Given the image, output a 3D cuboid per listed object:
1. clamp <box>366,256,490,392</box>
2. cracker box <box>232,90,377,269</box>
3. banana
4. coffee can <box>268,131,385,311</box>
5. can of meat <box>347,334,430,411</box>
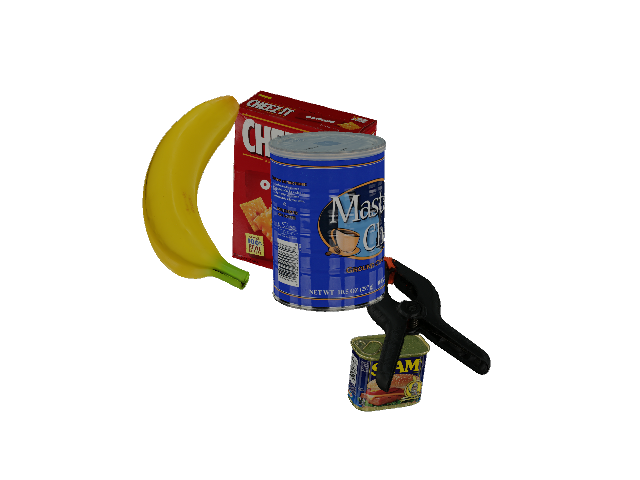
[{"bbox_3d":[0.105,0.085,1.115,0.120,0.171,0.039,2,-44,-12],"label":"clamp"},{"bbox_3d":[-0.025,-0.059,1.320,0.164,0.214,0.072,17,33,22],"label":"cracker box"},{"bbox_3d":[-0.089,-0.038,0.749,0.069,0.198,0.037,10,-46,-16],"label":"banana"},{"bbox_3d":[0.007,-0.019,0.947,0.103,0.140,0.103,-1,15,0],"label":"coffee can"},{"bbox_3d":[0.088,0.173,1.404,0.102,0.084,0.057,-4,25,-20],"label":"can of meat"}]
